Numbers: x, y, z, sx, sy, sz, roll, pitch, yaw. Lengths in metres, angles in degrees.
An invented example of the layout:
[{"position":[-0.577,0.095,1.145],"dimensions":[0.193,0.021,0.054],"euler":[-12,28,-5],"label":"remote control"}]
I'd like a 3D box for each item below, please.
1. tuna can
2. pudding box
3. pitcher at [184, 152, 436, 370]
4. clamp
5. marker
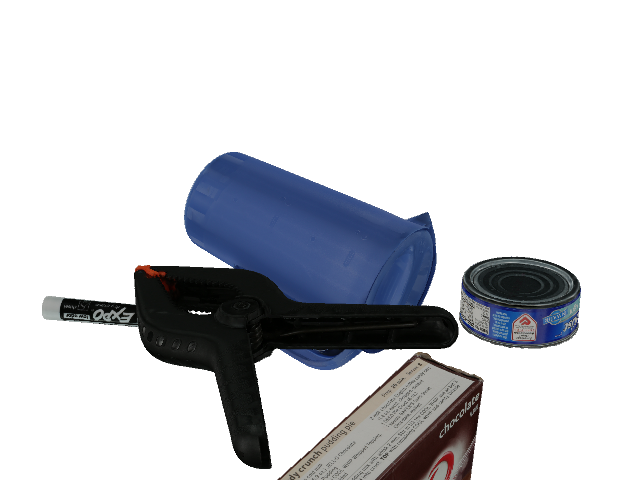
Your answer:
[{"position":[0.144,0.043,0.769],"dimensions":[0.086,0.034,0.086],"euler":[0,23,0],"label":"tuna can"},{"position":[0.024,0.114,0.454],"dimensions":[0.039,0.090,0.113],"euler":[23,39,28],"label":"pudding box"},{"position":[-0.021,0.011,1.057],"dimensions":[0.243,0.145,0.149],"euler":[26,28,27],"label":"pitcher"},{"position":[-0.034,0.052,0.641],"dimensions":[0.164,0.036,0.210],"euler":[-22,30,-33],"label":"clamp"},{"position":[-0.158,0.057,0.834],"dimensions":[0.121,0.020,0.020],"euler":[4,1,11],"label":"marker"}]
